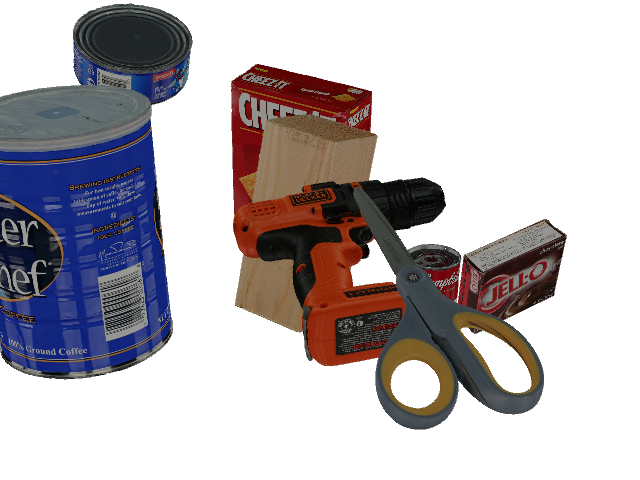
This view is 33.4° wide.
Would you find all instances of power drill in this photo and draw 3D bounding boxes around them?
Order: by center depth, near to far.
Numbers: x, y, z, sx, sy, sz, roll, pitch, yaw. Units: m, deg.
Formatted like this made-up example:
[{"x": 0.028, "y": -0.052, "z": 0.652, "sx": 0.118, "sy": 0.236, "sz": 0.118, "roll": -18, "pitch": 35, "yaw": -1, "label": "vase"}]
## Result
[{"x": 0.035, "y": 0.015, "z": 0.851, "sx": 0.184, "sy": 0.057, "sz": 0.188, "roll": -12, "pitch": 33, "yaw": -10, "label": "power drill"}]

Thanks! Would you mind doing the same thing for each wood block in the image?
[{"x": -0.017, "y": -0.021, "z": 1.133, "sx": 0.090, "sy": 0.206, "sz": 0.090, "roll": 20, "pitch": 20, "yaw": 27, "label": "wood block"}]

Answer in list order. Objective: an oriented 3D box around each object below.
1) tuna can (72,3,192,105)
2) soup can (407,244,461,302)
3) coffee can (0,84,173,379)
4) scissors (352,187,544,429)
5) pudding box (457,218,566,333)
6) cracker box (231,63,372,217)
[{"x": -0.138, "y": -0.136, "z": 0.784, "sx": 0.086, "sy": 0.034, "sz": 0.086, "roll": 6, "pitch": 43, "yaw": -6, "label": "tuna can"}, {"x": 0.136, "y": 0.064, "z": 1.320, "sx": 0.068, "sy": 0.102, "sz": 0.068, "roll": 1, "pitch": 24, "yaw": -1, "label": "soup can"}, {"x": -0.141, "y": -0.007, "z": 0.608, "sx": 0.103, "sy": 0.140, "sz": 0.103, "roll": -2, "pitch": 23, "yaw": 1, "label": "coffee can"}, {"x": 0.042, "y": 0.037, "z": 0.610, "sx": 0.096, "sy": 0.016, "sz": 0.202, "roll": -27, "pitch": 45, "yaw": -22, "label": "scissors"}, {"x": 0.199, "y": 0.037, "z": 1.116, "sx": 0.113, "sy": 0.090, "sz": 0.039, "roll": -24, "pitch": 49, "yaw": -24, "label": "pudding box"}, {"x": -0.026, "y": -0.094, "z": 1.324, "sx": 0.164, "sy": 0.214, "sz": 0.072, "roll": 17, "pitch": 36, "yaw": 23, "label": "cracker box"}]
